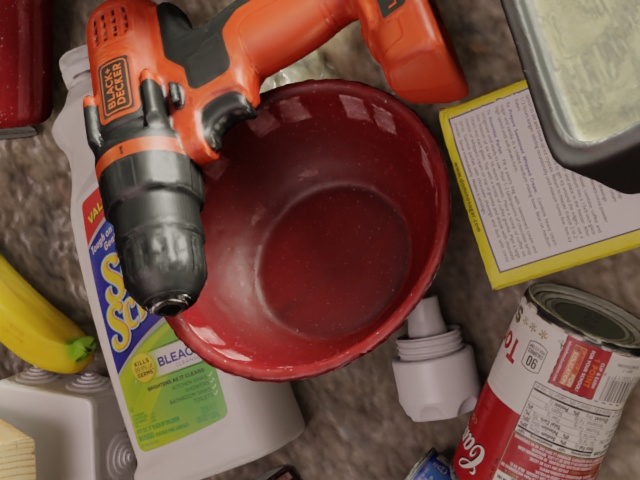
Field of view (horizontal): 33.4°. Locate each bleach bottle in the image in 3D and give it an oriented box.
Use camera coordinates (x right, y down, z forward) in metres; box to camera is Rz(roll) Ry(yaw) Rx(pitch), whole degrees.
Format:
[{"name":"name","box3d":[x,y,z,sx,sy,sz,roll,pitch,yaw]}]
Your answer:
[{"name":"bleach bottle","box3d":[-0.098,0.011,0.613,0.103,0.068,0.251,-24,86,26]}]

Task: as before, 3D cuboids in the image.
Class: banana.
[{"name":"banana","box3d":[-0.200,0.027,0.672,0.198,0.037,0.070,36,133,25]}]

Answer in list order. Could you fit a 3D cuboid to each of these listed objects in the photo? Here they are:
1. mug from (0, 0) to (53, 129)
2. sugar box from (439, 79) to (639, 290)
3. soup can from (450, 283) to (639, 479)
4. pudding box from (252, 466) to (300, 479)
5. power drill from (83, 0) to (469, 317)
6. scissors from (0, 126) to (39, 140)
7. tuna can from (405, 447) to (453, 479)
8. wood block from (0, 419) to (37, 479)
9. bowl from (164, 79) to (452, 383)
[{"name":"mug","box3d":[-0.205,-0.115,0.636,0.117,0.093,0.081,26,118,51]},{"name":"sugar box","box3d":[0.150,-0.046,0.488,0.176,0.048,0.093,-19,87,25]},{"name":"soup can","box3d":[0.112,0.080,0.515,0.069,0.068,0.102,26,109,20]},{"name":"pudding box","box3d":[-0.069,0.177,0.610,0.114,0.089,0.039,-33,83,27]},{"name":"power drill","box3d":[-0.028,-0.070,0.520,0.188,0.057,0.184,-21,62,14]},{"name":"scissors","box3d":[-0.273,-0.093,0.707,0.202,0.016,0.096,-12,93,27]},{"name":"tuna can","box3d":[0.047,0.152,0.549,0.034,0.086,0.086,34,112,15]},{"name":"wood block","box3d":[-0.258,0.145,0.655,0.206,0.090,0.091,12,105,50]},{"name":"bowl","box3d":[-0.004,0.001,0.545,0.162,0.055,0.162,-10,65,21]}]
